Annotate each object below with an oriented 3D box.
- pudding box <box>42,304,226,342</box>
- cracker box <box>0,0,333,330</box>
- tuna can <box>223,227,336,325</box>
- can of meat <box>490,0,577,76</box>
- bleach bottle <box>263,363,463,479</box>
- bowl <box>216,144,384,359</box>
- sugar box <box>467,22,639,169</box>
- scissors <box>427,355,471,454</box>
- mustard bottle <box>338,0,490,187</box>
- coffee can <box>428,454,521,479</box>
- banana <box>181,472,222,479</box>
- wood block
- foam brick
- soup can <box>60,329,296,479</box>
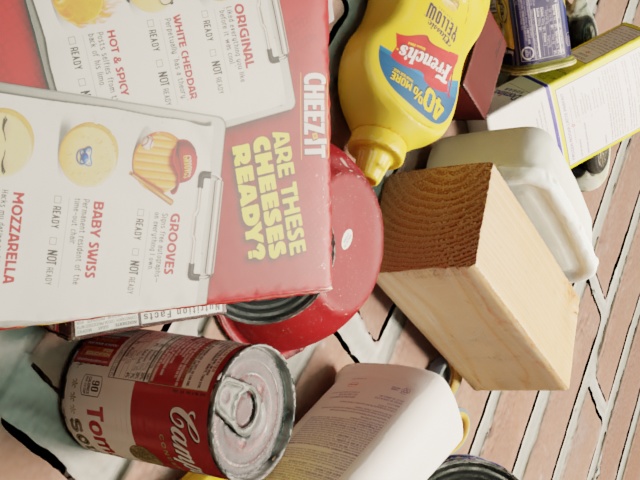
[{"bbox_3d":[-0.095,-0.011,0.539,0.089,0.039,0.113,-7,101,-37],"label":"pudding box"},{"bbox_3d":[-0.100,-0.050,0.461,0.213,0.072,0.164,-5,98,-35],"label":"cracker box"},{"bbox_3d":[-0.034,0.004,0.611,0.034,0.086,0.086,-84,175,-87],"label":"tuna can"},{"bbox_3d":[0.171,-0.189,0.906,0.102,0.057,0.084,-130,-152,-73],"label":"can of meat"},{"bbox_3d":[-0.014,0.169,0.664,0.250,0.103,0.068,-37,115,-42],"label":"bleach bottle"},{"bbox_3d":[-0.005,0.001,0.686,0.161,0.055,0.162,-6,97,-57],"label":"bowl"},{"bbox_3d":[0.218,-0.114,0.947,0.176,0.048,0.093,-26,122,-11],"label":"sugar box"},{"bbox_3d":[0.074,0.139,0.855,0.201,0.016,0.096,12,81,-57],"label":"scissors"},{"bbox_3d":[0.061,-0.124,0.770,0.096,0.058,0.191,35,63,-33],"label":"mustard bottle"},{"bbox_3d":[0.107,0.211,0.785,0.140,0.103,0.103,62,37,-78],"label":"coffee can"},{"bbox_3d":[-0.080,0.143,0.603,0.197,0.037,0.069,-42,108,-49],"label":"banana"},{"bbox_3d":[0.127,0.036,0.846,0.206,0.090,0.090,47,47,-46],"label":"wood block"},{"bbox_3d":[0.110,-0.141,0.854,0.053,0.051,0.078,47,55,-49],"label":"foam brick"},{"bbox_3d":[-0.073,0.082,0.543,0.068,0.102,0.068,-7,98,-57],"label":"soup can"}]
